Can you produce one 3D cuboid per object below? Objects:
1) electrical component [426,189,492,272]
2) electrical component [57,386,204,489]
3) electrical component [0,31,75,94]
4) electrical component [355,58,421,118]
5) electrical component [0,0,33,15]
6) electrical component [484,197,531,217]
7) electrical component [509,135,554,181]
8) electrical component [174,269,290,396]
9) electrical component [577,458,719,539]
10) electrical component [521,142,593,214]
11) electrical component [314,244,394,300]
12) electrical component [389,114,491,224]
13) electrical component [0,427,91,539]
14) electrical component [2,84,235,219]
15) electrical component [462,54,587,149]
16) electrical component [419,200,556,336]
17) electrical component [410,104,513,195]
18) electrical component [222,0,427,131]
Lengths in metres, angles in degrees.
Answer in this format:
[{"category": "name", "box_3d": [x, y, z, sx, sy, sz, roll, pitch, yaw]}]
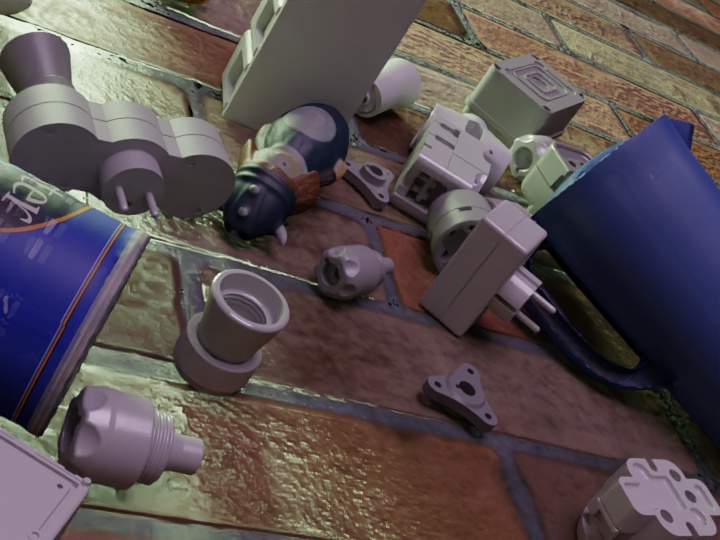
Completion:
[{"category": "electrical component", "box_3d": [0.077, -0.027, 0.793, 0.055, 0.055, 0.047, 21, 30, -22]}, {"category": "electrical component", "box_3d": [-0.103, 0.079, 0.490, 0.062, 0.043, 0.043, 19, 35, -26]}, {"category": "electrical component", "box_3d": [-0.193, -0.109, 0.662, 0.044, 0.044, 0.065, 4, 47, -40]}, {"category": "electrical component", "box_3d": [0.019, -0.154, 0.921, 0.044, 0.044, 0.065, 42, 37, 11]}, {"category": "electrical component", "box_3d": [-0.250, -0.186, 0.717, 0.035, 0.035, 0.061, 44, 35, 14]}, {"category": "electrical component", "box_3d": [0.118, -0.034, 0.853, 0.078, 0.040, 0.040, 6, 42, -39]}, {"category": "electrical component", "box_3d": [0.167, -0.102, 0.988, 0.062, 0.043, 0.043, -7, 51, -49]}, {"category": "electrical component", "box_3d": [-0.069, 0.034, 0.570, 0.045, 0.055, 0.045, 24, 33, -17]}, {"category": "electrical component", "box_3d": [0.165, 0.150, 0.634, 0.078, 0.057, 0.058, 9, 40, -36]}, {"category": "electrical component", "box_3d": [0.183, -0.056, 0.926, 0.054, 0.059, 0.095, 12, 38, -33]}, {"category": "electrical component", "box_3d": [0.000, 0.000, 0.702, 0.061, 0.035, 0.035, -9, 52, -52]}, {"category": "electrical component", "box_3d": [0.066, -0.075, 0.849, 0.056, 0.050, 0.089, 31, 31, -5]}, {"category": "electrical component", "box_3d": [-0.151, 0.101, 0.404, 0.062, 0.061, 0.096, 33, 24, -3]}, {"category": "electrical component", "box_3d": [-0.136, -0.058, 0.633, 0.138, 0.052, 0.073, 10, 40, -35]}, {"category": "electrical component", "box_3d": [0.160, -0.161, 1.047, 0.078, 0.057, 0.113, 43, 32, 13]}, {"category": "electrical component", "box_3d": [0.098, 0.011, 0.733, 0.076, 0.083, 0.047, 41, 32, 9]}, {"category": "electrical component", "box_3d": [0.090, -0.110, 0.926, 0.077, 0.043, 0.079, 32, 31, -4]}, {"category": "electrical component", "box_3d": [-0.030, -0.171, 0.791, 0.089, 0.150, 0.061, 19, 36, -24]}]
